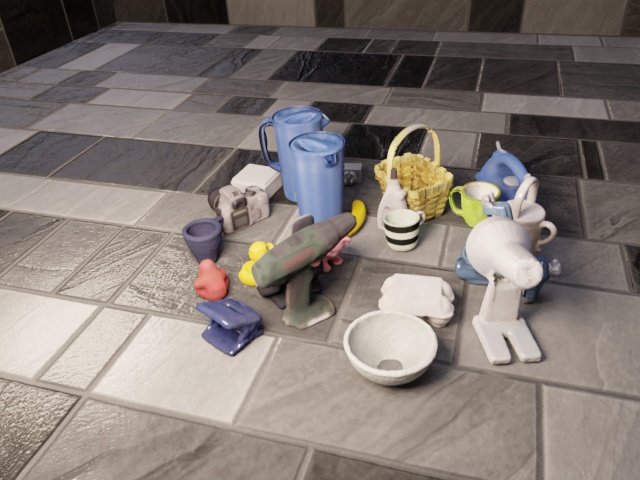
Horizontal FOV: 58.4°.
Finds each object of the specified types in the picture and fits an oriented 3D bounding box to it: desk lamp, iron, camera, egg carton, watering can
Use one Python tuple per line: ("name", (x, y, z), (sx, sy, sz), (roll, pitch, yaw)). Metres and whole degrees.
("desk lamp", (0.352, 0.086, 1.073), (0.118, 0.214, 0.203), (-5, 34, -3))
("iron", (0.497, -0.143, 1.462), (0.119, 0.141, 0.257), (-10, 35, -10))
("camera", (-0.223, -0.102, 1.494), (0.143, 0.101, 0.136), (-26, 40, -29))
("egg carton", (0.196, 0.122, 1.160), (0.150, 0.069, 0.107), (4, 35, 10))
("watering can", (0.445, -0.053, 1.288), (0.172, 0.194, 0.101), (11, 37, 20))

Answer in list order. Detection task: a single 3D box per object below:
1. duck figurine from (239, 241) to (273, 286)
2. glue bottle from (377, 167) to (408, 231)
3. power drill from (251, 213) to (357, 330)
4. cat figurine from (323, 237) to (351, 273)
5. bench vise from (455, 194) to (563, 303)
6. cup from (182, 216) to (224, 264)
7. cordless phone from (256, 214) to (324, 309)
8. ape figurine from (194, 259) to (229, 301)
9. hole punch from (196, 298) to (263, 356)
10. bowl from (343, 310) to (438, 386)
("duck figurine", (-0.139, 0.046, 1.284), (0.077, 0.086, 0.105), (24, 43, 34))
("glue bottle", (0.179, -0.097, 1.392), (0.078, 0.173, 0.037), (15, 38, 25))
("power drill", (-0.023, 0.066, 1.137), (0.230, 0.209, 0.075), (-22, 39, -26))
("cat figurine", (0.012, 0.005, 1.304), (0.067, 0.118, 0.127), (-28, 41, -32))
("bench vise", (0.389, 0.009, 1.177), (0.207, 0.220, 0.121), (4, 35, 11))
("cup", (-0.263, 0.003, 1.349), (0.091, 0.095, 0.118), (17, 39, 26))
("cordless phone", (-0.066, 0.037, 1.203), (0.148, 0.185, 0.093), (-26, 40, -29))
("ape figurine", (-0.236, 0.080, 1.236), (0.078, 0.092, 0.076), (-17, 37, -19))
("hole punch", (-0.177, 0.153, 1.125), (0.108, 0.091, 0.101), (24, 42, 33))
("bowl", (0.126, 0.207, 1.037), (0.167, 0.075, 0.167), (-2, 34, 2))
